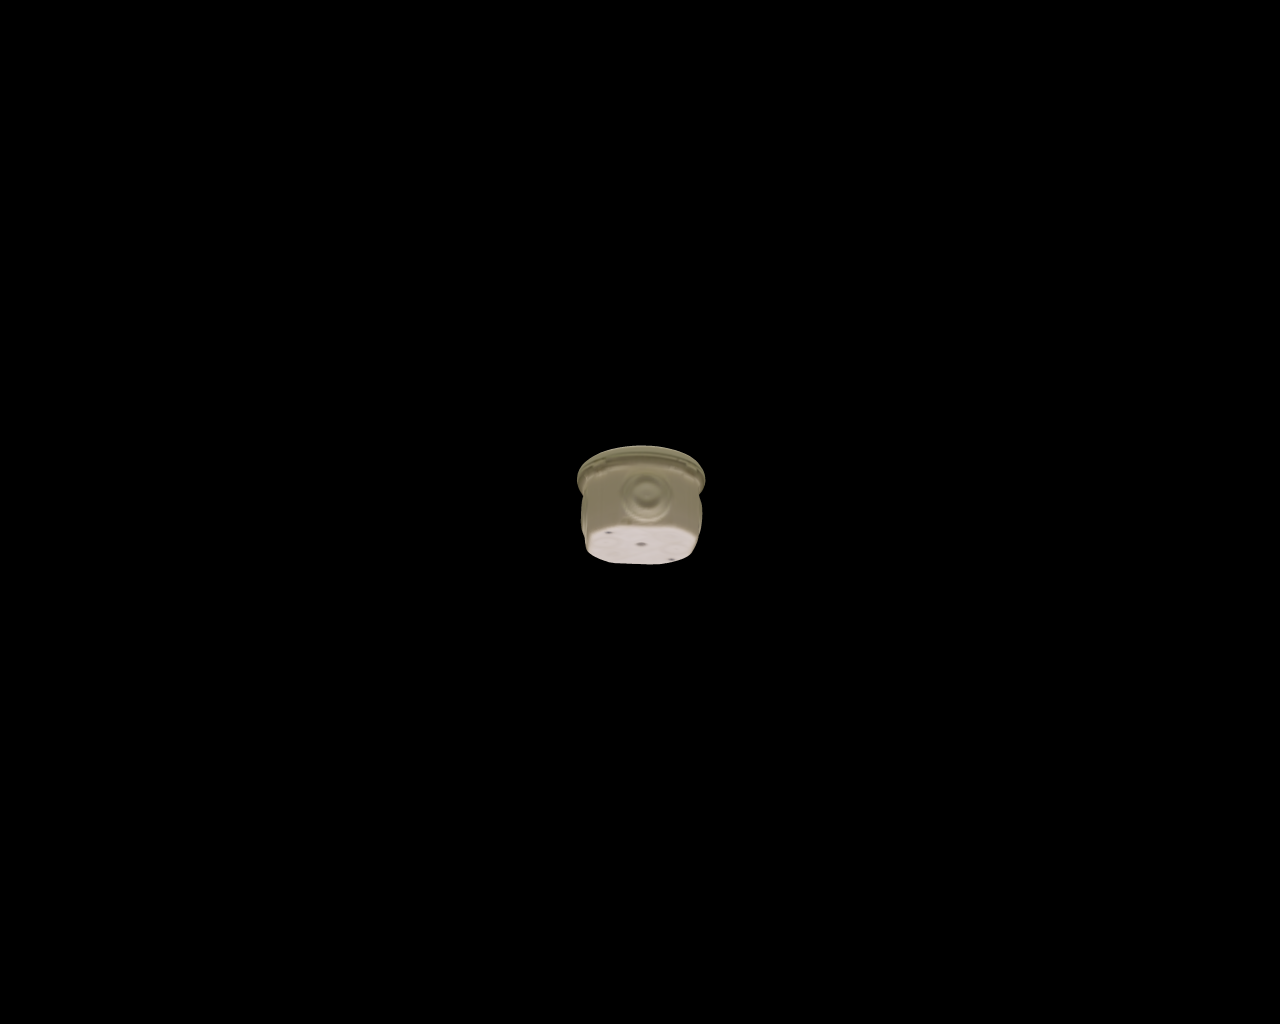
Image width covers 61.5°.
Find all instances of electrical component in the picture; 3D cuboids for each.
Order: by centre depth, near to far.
[{"bbox_3d":[0.001,-0.003,0.650,0.080,0.051,0.080,0,-23,0],"label":"electrical component"}]
